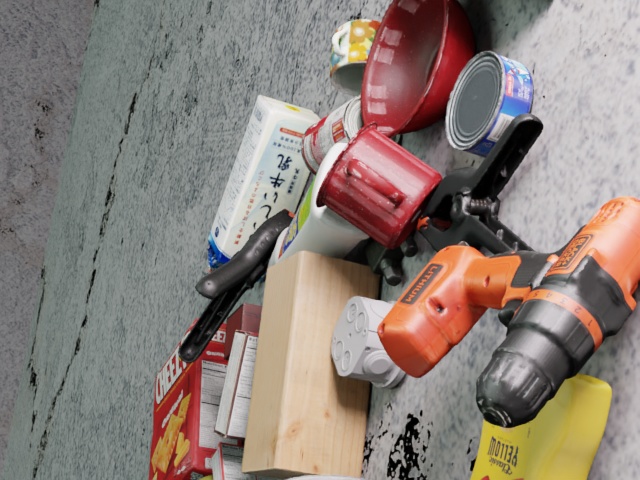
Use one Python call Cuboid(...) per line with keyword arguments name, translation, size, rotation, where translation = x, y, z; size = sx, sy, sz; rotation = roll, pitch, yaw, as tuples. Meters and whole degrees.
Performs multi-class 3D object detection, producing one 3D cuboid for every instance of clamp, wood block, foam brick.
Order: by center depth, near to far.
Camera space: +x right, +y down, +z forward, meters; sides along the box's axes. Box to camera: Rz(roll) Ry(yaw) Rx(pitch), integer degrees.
Cuboid(name="clamp", translation=(0.131, -0.036, 0.871), size=(0.172, 0.039, 0.120), rotation=(-2, 73, 67))
Cuboid(name="wood block", translation=(-0.008, 0.126, 1.032), size=(0.091, 0.090, 0.206), rotation=(-28, 52, 61))
Cuboid(name="foam brick", translation=(-0.060, 0.108, 1.182), size=(0.051, 0.078, 0.053), rotation=(134, 144, -55))
Cuboid(name="clamp", translation=(-0.091, 0.042, 1.216), size=(0.209, 0.036, 0.165), rotation=(-48, -10, -41))

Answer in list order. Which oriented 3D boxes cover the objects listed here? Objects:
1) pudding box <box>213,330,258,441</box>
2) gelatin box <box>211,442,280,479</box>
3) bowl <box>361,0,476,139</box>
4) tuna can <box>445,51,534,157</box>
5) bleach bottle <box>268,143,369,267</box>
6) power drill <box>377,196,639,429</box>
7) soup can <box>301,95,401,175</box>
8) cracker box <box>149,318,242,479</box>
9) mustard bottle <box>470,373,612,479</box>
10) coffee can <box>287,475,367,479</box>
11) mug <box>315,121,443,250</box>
Cuboid(name="pudding box", translation=(-0.055, 0.157, 1.121), size=(0.039, 0.090, 0.113), rotation=(-3, 75, 66))
Cuboid(name="gelatin box", translation=(-0.075, 0.261, 1.128), size=(0.030, 0.073, 0.089), rotation=(-61, 27, 33))
Cuboid(name="bowl", translation=(0.099, -0.165, 1.001), size=(0.162, 0.055, 0.162), rotation=(-46, 36, 50))
Cuboid(name="tuna can", translation=(0.142, -0.113, 0.897), size=(0.086, 0.033, 0.086), rotation=(-46, 36, 50))
Cuboid(name="bleach bottle", translation=(-0.007, 0.001, 1.118), size=(0.251, 0.068, 0.102), rotation=(126, 161, -58))
Cuboid(name="power drill", translation=(0.120, 0.052, 0.710), size=(0.184, 0.057, 0.188), rotation=(-45, 17, -27))
Cuboid(name="soup can", translation=(0.031, -0.105, 1.106), size=(0.102, 0.068, 0.068), rotation=(-24, 55, 62))
Cuboid(name="cracker box", translation=(-0.160, 0.231, 1.346), size=(0.164, 0.072, 0.213), rotation=(-51, 32, 44))
Cuboid(name="mustard bottle", translation=(0.134, 0.178, 0.712), size=(0.096, 0.058, 0.191), rotation=(10, 87, 64))
Cuboid(name="coffee can", translation=(0.008, 0.278, 0.887), size=(0.103, 0.102, 0.140), rotation=(-43, 39, 53))
Cuboid(name="mug", translation=(0.053, -0.047, 0.941), size=(0.093, 0.081, 0.117), rotation=(-54, -11, -1))
